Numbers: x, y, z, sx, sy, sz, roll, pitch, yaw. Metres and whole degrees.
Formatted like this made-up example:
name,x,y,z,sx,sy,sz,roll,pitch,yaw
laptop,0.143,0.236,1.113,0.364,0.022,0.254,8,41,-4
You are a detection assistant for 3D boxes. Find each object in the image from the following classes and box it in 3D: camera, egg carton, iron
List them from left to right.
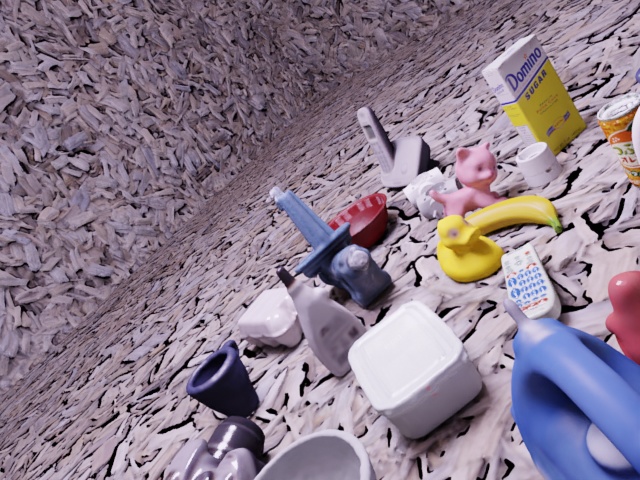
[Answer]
name,x,y,z,sx,sy,sz,roll,pitch,yaw
camera,-0.113,0.272,0.681,0.143,0.101,0.137,-25,22,34
egg carton,-0.074,0.135,0.994,0.150,0.069,0.107,-14,29,51
iron,0.201,0.131,0.364,0.118,0.142,0.258,-37,18,3

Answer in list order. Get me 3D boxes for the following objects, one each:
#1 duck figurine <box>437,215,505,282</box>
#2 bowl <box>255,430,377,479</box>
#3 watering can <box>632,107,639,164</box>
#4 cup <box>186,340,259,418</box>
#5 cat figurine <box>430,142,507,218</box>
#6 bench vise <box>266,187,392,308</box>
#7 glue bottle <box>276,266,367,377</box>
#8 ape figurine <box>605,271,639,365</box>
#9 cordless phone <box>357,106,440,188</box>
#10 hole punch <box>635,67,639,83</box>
name,x,y,z,sx,sy,sz,roll,pitch,yaw
duck figurine,0.192,0.004,0.785,0.078,0.086,0.104,-44,19,-18
bowl,-0.005,0.266,0.533,0.167,0.075,0.167,-33,18,13
watering can,0.333,-0.049,0.470,0.101,0.194,0.172,-38,18,1
cup,-0.134,0.217,0.866,0.091,0.095,0.118,-27,21,29
cat figurine,0.230,-0.089,0.890,0.128,0.118,0.067,-36,18,6
bench vise,0.015,-0.005,0.922,0.206,0.220,0.122,-12,31,54
glue bottle,-0.003,0.101,0.774,0.078,0.173,0.037,-43,19,-16
ape figurine,0.272,0.063,0.476,0.076,0.092,0.077,-48,21,-28
cordless phone,0.151,-0.202,1.206,0.094,0.185,0.147,-45,19,-20
hole punch,0.490,-0.213,0.743,0.108,0.091,0.101,-37,18,2
